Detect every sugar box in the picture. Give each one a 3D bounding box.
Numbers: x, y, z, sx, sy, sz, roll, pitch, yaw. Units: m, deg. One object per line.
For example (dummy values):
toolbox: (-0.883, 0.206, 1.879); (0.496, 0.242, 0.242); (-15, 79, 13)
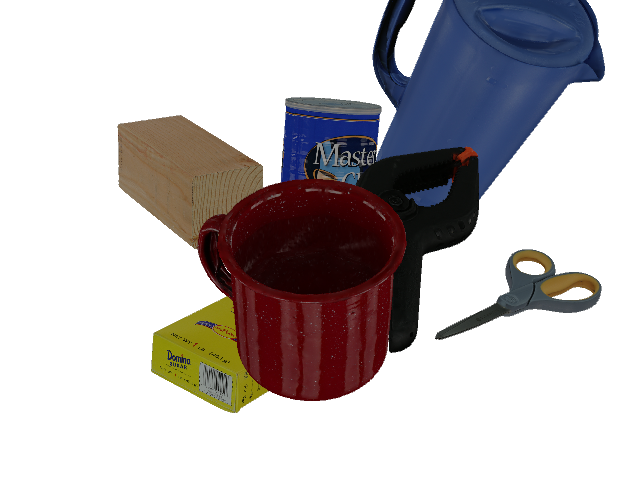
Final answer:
sugar box: (-0.053, 0.081, 0.925); (0.093, 0.048, 0.175); (22, 31, 28)

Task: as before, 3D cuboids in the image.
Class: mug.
mug: (-0.015, 0.024, 0.554); (0.117, 0.081, 0.093); (20, 45, 22)

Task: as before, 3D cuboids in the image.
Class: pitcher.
pitcher: (0.126, -0.131, 0.960); (0.144, 0.149, 0.243); (-6, -32, -24)

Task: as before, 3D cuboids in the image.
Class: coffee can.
coffee can: (0.008, -0.078, 1.146); (0.103, 0.140, 0.103); (4, 12, -1)

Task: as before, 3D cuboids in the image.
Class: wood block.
wood block: (-0.159, -0.074, 1.273); (0.090, 0.090, 0.206); (-12, 28, -31)

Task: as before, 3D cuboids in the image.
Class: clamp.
clamp: (0.056, -0.007, 0.763); (0.209, 0.036, 0.165); (-28, 52, -34)

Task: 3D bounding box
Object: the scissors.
scissors: (0.160, 0.045, 0.944); (0.201, 0.016, 0.096); (-7, 35, -29)
